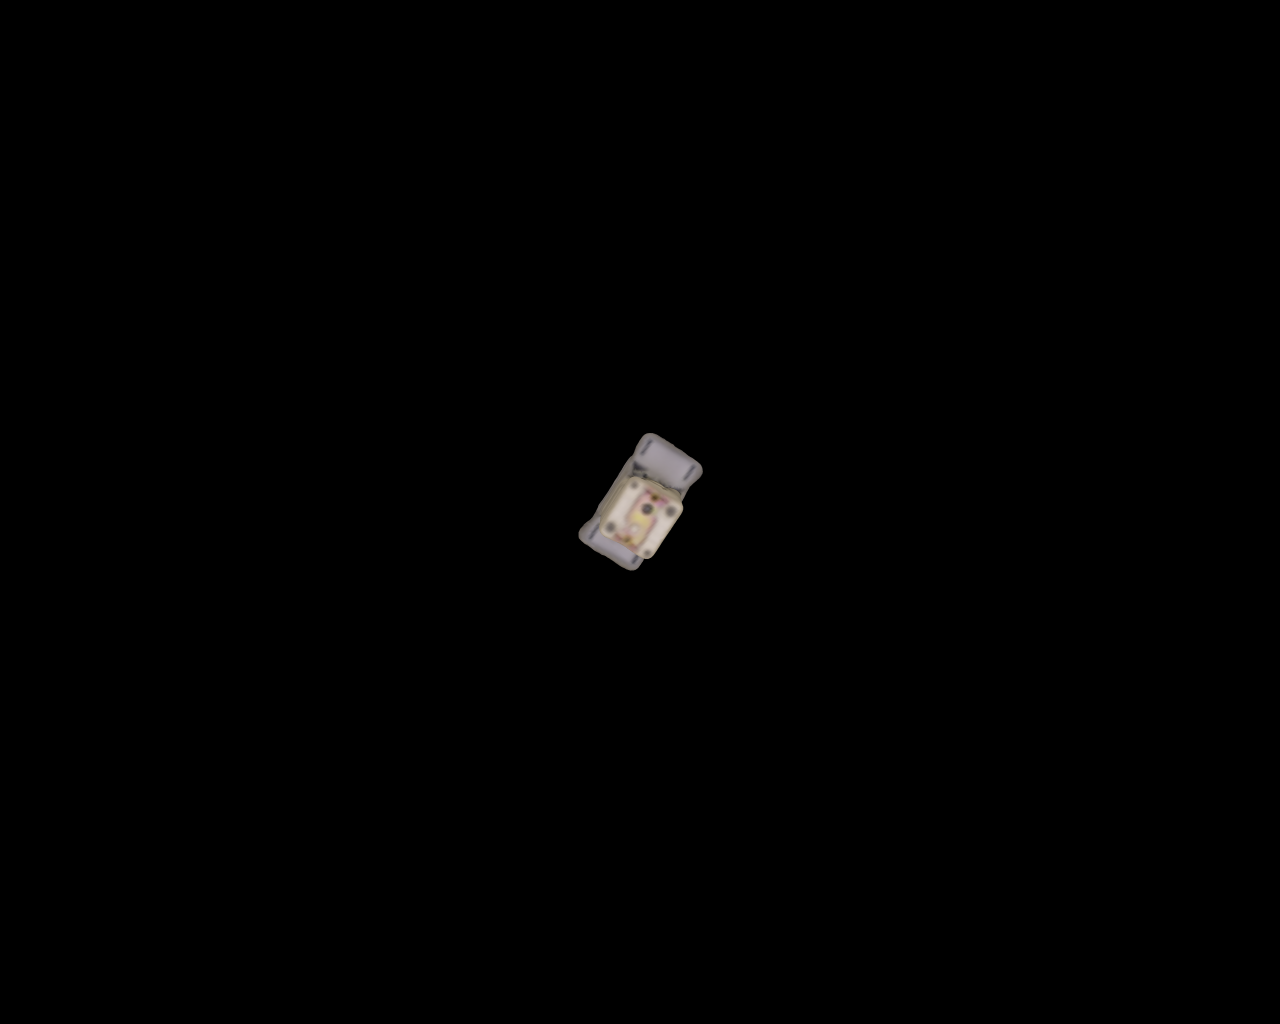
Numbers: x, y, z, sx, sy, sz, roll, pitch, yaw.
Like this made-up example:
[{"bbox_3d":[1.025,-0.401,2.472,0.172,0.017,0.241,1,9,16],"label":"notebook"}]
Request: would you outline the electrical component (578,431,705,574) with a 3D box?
[{"bbox_3d":[0.001,-0.003,0.650,0.042,0.081,0.064,31,12,-7],"label":"electrical component"}]
